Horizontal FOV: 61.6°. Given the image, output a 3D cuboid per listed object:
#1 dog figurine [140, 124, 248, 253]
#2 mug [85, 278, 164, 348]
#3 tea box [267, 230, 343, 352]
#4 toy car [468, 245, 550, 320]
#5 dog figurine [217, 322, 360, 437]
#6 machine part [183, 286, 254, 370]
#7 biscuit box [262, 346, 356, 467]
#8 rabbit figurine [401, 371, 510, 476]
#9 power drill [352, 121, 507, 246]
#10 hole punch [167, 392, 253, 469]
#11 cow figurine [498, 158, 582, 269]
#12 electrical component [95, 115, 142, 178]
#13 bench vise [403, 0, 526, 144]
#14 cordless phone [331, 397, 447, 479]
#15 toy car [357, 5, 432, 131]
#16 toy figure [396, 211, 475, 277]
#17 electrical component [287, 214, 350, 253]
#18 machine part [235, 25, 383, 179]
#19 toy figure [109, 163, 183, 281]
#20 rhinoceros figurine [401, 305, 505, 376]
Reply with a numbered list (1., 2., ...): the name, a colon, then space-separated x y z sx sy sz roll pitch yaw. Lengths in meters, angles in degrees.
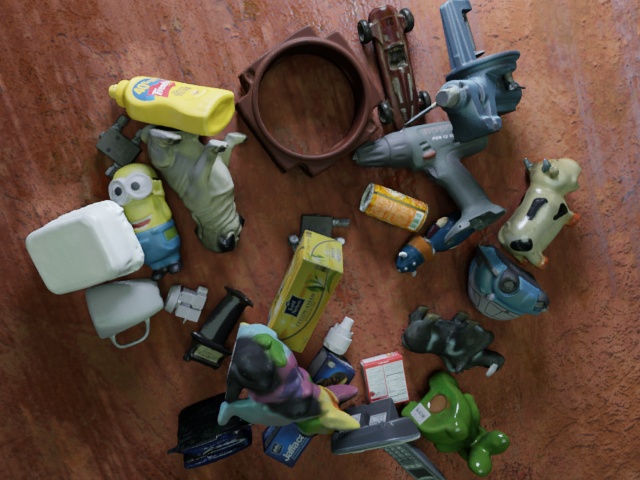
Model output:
1. dog figurine: -0.203 -0.079 0.845 0.173 0.121 0.190 19 115 21
2. mug: -0.303 0.111 0.854 0.107 0.081 0.109 -20 94 -15
3. tea box: -0.026 0.082 0.859 0.068 0.098 0.169 21 118 -11
4. toy car: 0.318 0.087 0.949 0.161 0.109 0.103 32 114 -23
5. dog figurine: -0.037 0.226 0.830 0.219 0.108 0.191 12 121 -9
6. machine part: -0.164 0.147 0.893 0.084 0.039 0.139 31 87 -37
7. biscuit box: -0.021 0.288 0.932 0.063 0.059 0.202 34 91 -11
8. rabbit figurine: 0.260 0.336 0.952 0.170 0.159 0.121 45 79 -27
9. power drill: 0.192 -0.097 0.882 0.232 0.086 0.207 -21 67 -15
10. hole punch: -0.171 0.328 0.890 0.142 0.116 0.092 -16 108 -7
11. cow figurine: 0.387 -0.060 0.945 0.127 0.085 0.195 35 92 -18
12. electrical component: -0.319 -0.146 0.847 0.063 0.021 0.094 37 91 -12
13. bench vise: 0.234 -0.279 0.851 0.223 0.129 0.240 -16 92 -32
14. cordless phone: 0.124 0.373 0.937 0.147 0.089 0.184 -27 113 34
15. toy car: 0.126 -0.284 0.888 0.089 0.053 0.202 -16 98 -10
16. toy figure: 0.196 0.006 0.934 0.154 0.058 0.064 -32 95 1
17. electrical component: -0.003 -0.004 0.905 0.102 0.045 0.078 9 97 -10
18. machine part: -0.018 -0.217 0.855 0.201 0.087 0.201 -36 102 -2
19. toy figure: -0.271 -0.030 0.842 0.082 0.089 0.180 -25 109 -18
20. rhinoceros figurine: 0.241 0.184 0.955 0.190 0.073 0.112 17 93 -11
